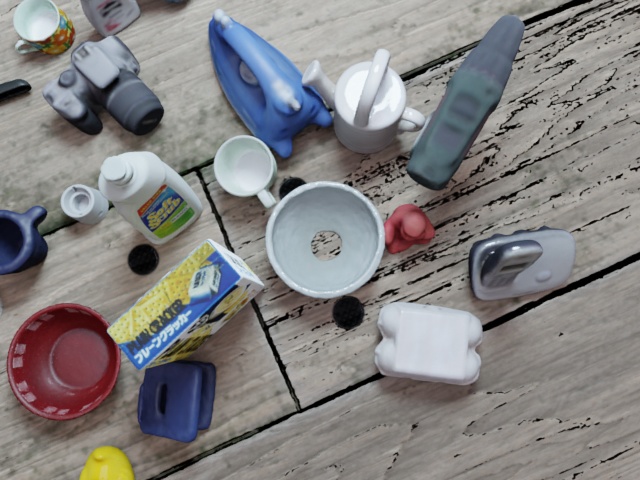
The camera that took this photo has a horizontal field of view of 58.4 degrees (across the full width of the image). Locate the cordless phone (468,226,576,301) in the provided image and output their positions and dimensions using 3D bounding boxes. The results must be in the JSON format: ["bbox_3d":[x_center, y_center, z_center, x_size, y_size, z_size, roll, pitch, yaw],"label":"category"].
[{"bbox_3d":[0.282,0.026,0.765,0.147,0.185,0.094,-13,82,0],"label":"cordless phone"}]

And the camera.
[{"bbox_3d":[-0.313,-0.213,0.849,0.143,0.101,0.137,-45,84,-4],"label":"camera"}]

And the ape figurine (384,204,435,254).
[{"bbox_3d":[0.128,-0.018,0.820,0.077,0.092,0.076,16,83,3],"label":"ape figurine"}]

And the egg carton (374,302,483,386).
[{"bbox_3d":[0.153,0.145,0.810,0.150,0.069,0.107,6,83,2],"label":"egg carton"}]

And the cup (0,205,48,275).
[{"bbox_3d":[-0.428,-0.001,0.826,0.118,0.095,0.091,-44,84,-4],"label":"cup"}]

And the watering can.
[{"bbox_3d":[0.061,-0.194,0.793,0.173,0.194,0.101,0,82,1],"label":"watering can"}]

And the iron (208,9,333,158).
[{"bbox_3d":[-0.096,-0.253,0.830,0.118,0.141,0.258,-39,83,-4],"label":"iron"}]

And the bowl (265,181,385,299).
[{"bbox_3d":[0.008,0.003,0.828,0.167,0.075,0.167,0,83,1],"label":"bowl"}]

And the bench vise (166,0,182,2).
[{"bbox_3d":[-0.277,-0.471,0.822,0.207,0.220,0.121,42,85,6],"label":"bench vise"}]

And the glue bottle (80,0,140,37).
[{"bbox_3d":[-0.323,-0.364,0.832,0.078,0.173,0.037,-40,83,-4],"label":"glue bottle"}]

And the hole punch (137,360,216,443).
[{"bbox_3d":[-0.204,0.222,0.795,0.101,0.091,0.109,3,83,2],"label":"hole punch"}]

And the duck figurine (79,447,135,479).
[{"bbox_3d":[-0.303,0.342,0.784,0.077,0.086,0.104,-2,82,1],"label":"duck figurine"}]

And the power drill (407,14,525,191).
[{"bbox_3d":[0.186,-0.166,0.780,0.075,0.208,0.230,28,84,5],"label":"power drill"}]
